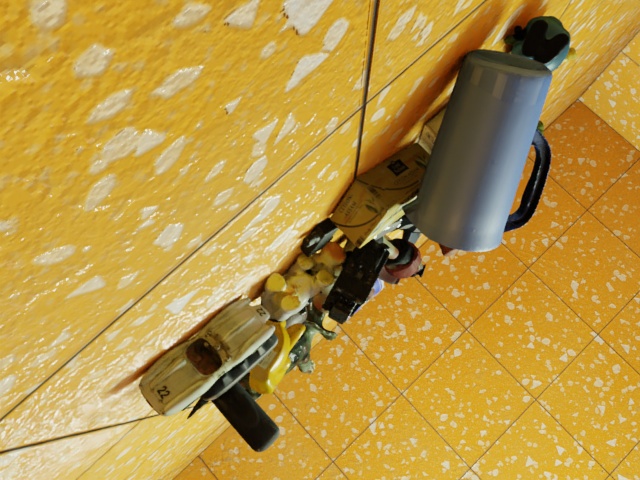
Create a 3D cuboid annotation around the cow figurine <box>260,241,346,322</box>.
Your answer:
[{"bbox_3d":[-0.026,0.071,0.875,0.167,0.068,0.098,-34,167,-37],"label":"cow figurine"}]

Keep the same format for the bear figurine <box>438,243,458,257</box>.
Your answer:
[{"bbox_3d":[0.307,-0.064,1.121,0.120,0.132,0.196,-27,170,-21],"label":"bear figurine"}]

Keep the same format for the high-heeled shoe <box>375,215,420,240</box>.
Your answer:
[{"bbox_3d":[0.147,-0.065,0.957,0.249,0.086,0.145,-38,143,-22],"label":"high-heeled shoe"}]

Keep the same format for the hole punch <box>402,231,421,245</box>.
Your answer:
[{"bbox_3d":[0.194,-0.045,1.188,0.115,0.092,0.142,-52,163,22],"label":"hole punch"}]

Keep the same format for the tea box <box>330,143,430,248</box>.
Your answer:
[{"bbox_3d":[0.104,-0.070,0.814,0.169,0.068,0.098,-35,166,-43],"label":"tea box"}]

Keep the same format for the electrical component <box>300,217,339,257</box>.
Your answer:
[{"bbox_3d":[-0.002,-0.002,0.813,0.094,0.021,0.063,-32,164,-49],"label":"electrical component"}]

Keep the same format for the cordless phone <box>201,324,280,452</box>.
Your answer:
[{"bbox_3d":[-0.105,0.209,0.812,0.146,0.184,0.088,-38,163,-24],"label":"cordless phone"}]

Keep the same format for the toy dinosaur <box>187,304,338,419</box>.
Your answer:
[{"bbox_3d":[-0.112,0.266,1.205,0.405,0.131,0.192,-32,152,-31],"label":"toy dinosaur"}]

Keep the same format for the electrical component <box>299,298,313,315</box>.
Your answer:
[{"bbox_3d":[-0.030,0.115,1.045,0.078,0.045,0.102,-2,159,-14],"label":"electrical component"}]

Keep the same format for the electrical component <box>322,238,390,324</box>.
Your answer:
[{"bbox_3d":[0.056,0.069,0.878,0.134,0.058,0.115,-60,175,-20],"label":"electrical component"}]

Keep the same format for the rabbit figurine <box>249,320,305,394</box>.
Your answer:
[{"bbox_3d":[-0.104,0.211,1.006,0.173,0.122,0.162,82,30,-53],"label":"rabbit figurine"}]

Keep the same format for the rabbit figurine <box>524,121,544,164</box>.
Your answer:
[{"bbox_3d":[0.310,-0.177,0.929,0.121,0.159,0.170,-51,-175,25],"label":"rabbit figurine"}]

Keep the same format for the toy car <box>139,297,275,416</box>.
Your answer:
[{"bbox_3d":[-0.150,0.155,0.736,0.202,0.073,0.056,-38,168,-28],"label":"toy car"}]

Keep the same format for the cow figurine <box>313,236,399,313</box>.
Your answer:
[{"bbox_3d":[0.053,0.053,1.007,0.086,0.127,0.195,8,-124,52],"label":"cow figurine"}]

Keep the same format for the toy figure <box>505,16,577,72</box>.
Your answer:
[{"bbox_3d":[0.314,-0.274,0.777,0.089,0.082,0.180,-28,-175,28],"label":"toy figure"}]

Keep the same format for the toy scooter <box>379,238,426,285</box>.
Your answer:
[{"bbox_3d":[0.158,0.052,1.141,0.184,0.135,0.075,0,-122,52],"label":"toy scooter"}]
